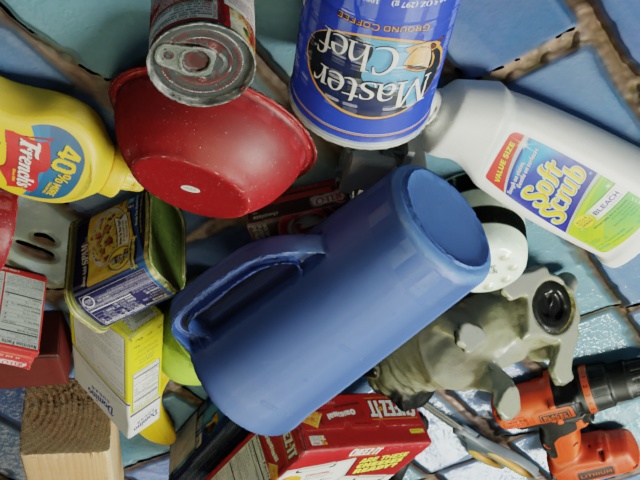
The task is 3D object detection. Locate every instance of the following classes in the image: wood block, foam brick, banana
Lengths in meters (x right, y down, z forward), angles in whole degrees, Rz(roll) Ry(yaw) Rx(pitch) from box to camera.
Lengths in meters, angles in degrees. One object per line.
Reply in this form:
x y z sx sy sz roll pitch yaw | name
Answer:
-0.265 0.242 1.157 0.090 0.090 0.206 0 140 -7 | wood block
-0.279 0.105 1.017 0.078 0.053 0.051 -4 141 1 | foam brick
-0.169 0.163 1.110 0.069 0.037 0.198 8 139 -14 | banana

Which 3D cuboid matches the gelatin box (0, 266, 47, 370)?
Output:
-0.282 0.065 0.938 0.073 0.089 0.030 16 136 -24 | gelatin box

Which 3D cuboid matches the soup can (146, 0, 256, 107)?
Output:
-0.077 -0.146 0.691 0.068 0.102 0.068 -3 141 -3 | soup can

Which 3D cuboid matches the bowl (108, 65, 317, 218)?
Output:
-0.087 -0.061 0.783 0.162 0.055 0.162 15 158 6 | bowl

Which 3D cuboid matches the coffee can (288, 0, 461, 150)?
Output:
0.037 -0.144 0.704 0.102 0.103 0.140 2 140 -8 | coffee can

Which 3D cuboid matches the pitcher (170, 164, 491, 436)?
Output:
0.007 0.044 0.849 0.243 0.149 0.145 -39 86 32 | pitcher

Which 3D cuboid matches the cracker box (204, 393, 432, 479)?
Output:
-0.014 0.237 1.113 0.163 0.072 0.214 4 141 -37 | cracker box

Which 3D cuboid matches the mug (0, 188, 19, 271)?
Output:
-0.292 -0.016 0.850 0.081 0.093 0.117 11 169 -26 | mug

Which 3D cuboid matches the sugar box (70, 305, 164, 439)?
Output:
-0.189 0.101 0.990 0.048 0.093 0.176 -34 154 -29 | sugar box

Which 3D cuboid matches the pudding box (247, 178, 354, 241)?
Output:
-0.006 0.001 0.927 0.090 0.039 0.113 -12 140 9 | pudding box

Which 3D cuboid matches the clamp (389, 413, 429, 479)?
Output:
0.074 0.271 1.184 0.039 0.171 0.120 24 126 1 | clamp

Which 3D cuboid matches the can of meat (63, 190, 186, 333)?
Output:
-0.159 0.014 0.881 0.084 0.102 0.057 -24 136 19 | can of meat

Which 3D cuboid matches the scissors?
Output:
0.161 0.223 1.227 0.201 0.016 0.096 31 161 -11 | scissors

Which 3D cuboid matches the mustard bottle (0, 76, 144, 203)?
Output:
-0.220 -0.074 0.800 0.191 0.058 0.096 19 133 -27 | mustard bottle

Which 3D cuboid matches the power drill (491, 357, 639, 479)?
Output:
0.301 0.201 1.191 0.185 0.057 0.187 -15 137 19 | power drill

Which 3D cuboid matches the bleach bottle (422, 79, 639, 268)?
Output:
0.169 -0.061 0.855 0.250 0.068 0.103 21 134 -24 | bleach bottle
